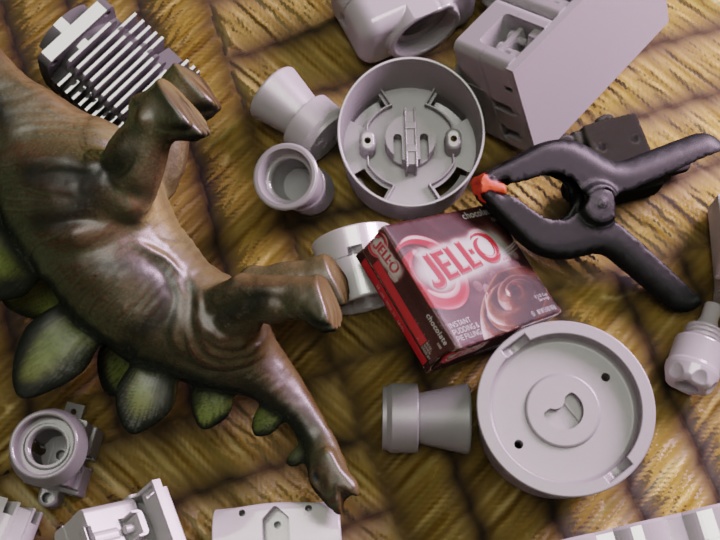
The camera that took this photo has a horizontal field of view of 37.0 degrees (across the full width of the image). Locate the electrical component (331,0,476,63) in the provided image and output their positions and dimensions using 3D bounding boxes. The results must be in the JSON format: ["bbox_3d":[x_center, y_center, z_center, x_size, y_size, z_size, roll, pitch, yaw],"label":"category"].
[{"bbox_3d":[0.034,-0.193,0.778,0.095,0.053,0.059,-25,73,-8],"label":"electrical component"}]

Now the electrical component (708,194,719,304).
[{"bbox_3d":[0.268,-0.025,0.714,0.061,0.061,0.096,8,71,3],"label":"electrical component"}]

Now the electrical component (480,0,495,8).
[{"bbox_3d":[0.109,-0.228,0.788,0.078,0.058,0.057,-6,68,-3],"label":"electrical component"}]

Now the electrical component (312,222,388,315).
[{"bbox_3d":[0.000,0.000,0.712,0.055,0.055,0.047,-13,75,-4],"label":"electrical component"}]

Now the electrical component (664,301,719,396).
[{"bbox_3d":[0.223,0.049,0.704,0.035,0.035,0.061,22,70,8],"label":"electrical component"}]

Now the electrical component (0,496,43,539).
[{"bbox_3d":[-0.221,0.167,0.663,0.040,0.040,0.046,15,66,5],"label":"electrical component"}]

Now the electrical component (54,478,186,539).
[{"bbox_3d":[-0.128,0.196,0.626,0.063,0.079,0.121,-3,60,-45],"label":"electrical component"}]

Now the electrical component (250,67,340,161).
[{"bbox_3d":[-0.042,-0.108,0.753,0.055,0.045,0.045,41,76,13],"label":"electrical component"}]

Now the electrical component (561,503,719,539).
[{"bbox_3d":[0.173,0.190,0.646,0.138,0.052,0.073,-12,72,-4],"label":"electrical component"}]

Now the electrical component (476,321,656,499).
[{"bbox_3d":[0.124,0.092,0.675,0.108,0.060,0.108,0,71,0],"label":"electrical component"}]

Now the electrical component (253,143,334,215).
[{"bbox_3d":[-0.041,-0.058,0.725,0.044,0.065,0.044,-1,85,13],"label":"electrical component"}]

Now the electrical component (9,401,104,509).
[{"bbox_3d":[-0.190,0.113,0.672,0.048,0.055,0.066,13,72,5],"label":"electrical component"}]

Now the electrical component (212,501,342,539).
[{"bbox_3d":[-0.049,0.183,0.654,0.077,0.043,0.079,-4,71,-1],"label":"electrical component"}]

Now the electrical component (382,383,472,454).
[{"bbox_3d":[0.042,0.094,0.683,0.055,0.045,0.045,1,71,1],"label":"electrical component"}]

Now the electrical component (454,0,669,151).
[{"bbox_3d":[0.139,-0.165,0.743,0.150,0.089,0.062,-46,52,-14],"label":"electrical component"}]

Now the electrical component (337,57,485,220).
[{"bbox_3d":[0.034,-0.086,0.735,0.099,0.064,0.099,0,71,0],"label":"electrical component"}]
